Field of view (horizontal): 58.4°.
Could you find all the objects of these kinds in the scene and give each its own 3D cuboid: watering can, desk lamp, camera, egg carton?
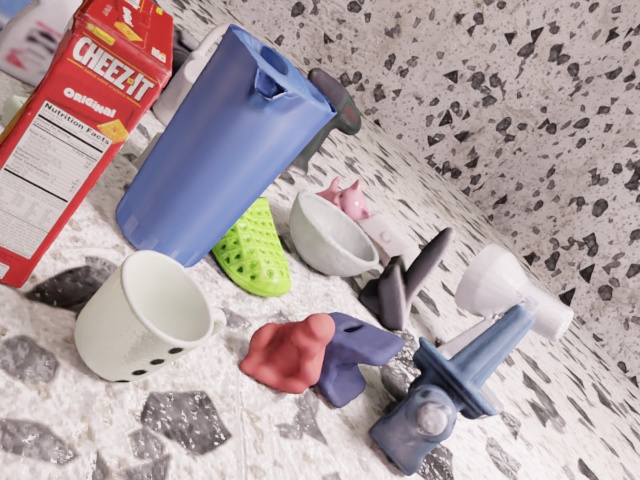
[{"bbox_3d":[-0.175,-0.256,0.920,0.101,0.194,0.172,34,20,-24],"label":"watering can"},{"bbox_3d":[0.285,0.142,0.932,0.118,0.213,0.202,14,33,-56],"label":"desk lamp"},{"bbox_3d":[-0.273,-0.332,1.041,0.144,0.100,0.136,28,22,-36],"label":"camera"},{"bbox_3d":[0.136,0.003,1.175,0.150,0.069,0.107,46,18,13],"label":"egg carton"}]

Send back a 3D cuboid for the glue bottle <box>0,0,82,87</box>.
[{"bbox_3d":[-0.316,-0.265,0.681,0.078,0.173,0.037,23,25,-45],"label":"glue bottle"}]

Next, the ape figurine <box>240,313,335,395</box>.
[{"bbox_3d":[-0.023,0.107,0.572,0.077,0.092,0.076,50,19,23],"label":"ape figurine"}]

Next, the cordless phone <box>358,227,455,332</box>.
[{"bbox_3d":[0.160,0.049,0.931,0.094,0.185,0.148,42,18,-1],"label":"cordless phone"}]

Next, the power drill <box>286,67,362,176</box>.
[{"bbox_3d":[-0.010,-0.240,1.202,0.075,0.208,0.230,50,20,24],"label":"power drill"}]

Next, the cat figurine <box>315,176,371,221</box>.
[{"bbox_3d":[0.039,-0.070,1.062,0.067,0.117,0.127,28,23,-37],"label":"cat figurine"}]

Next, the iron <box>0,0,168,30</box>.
[{"bbox_3d":[-0.350,-0.329,0.808,0.259,0.141,0.118,26,24,-40],"label":"iron"}]

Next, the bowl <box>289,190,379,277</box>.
[{"bbox_3d":[0.008,0.003,0.901,0.168,0.074,0.167,37,19,-14],"label":"bowl"}]

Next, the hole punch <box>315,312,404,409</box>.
[{"bbox_3d":[0.029,0.120,0.651,0.101,0.091,0.109,47,18,14],"label":"hole punch"}]

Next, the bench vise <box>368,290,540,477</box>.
[{"bbox_3d":[0.167,0.159,0.639,0.121,0.219,0.207,40,18,-5],"label":"bench vise"}]
